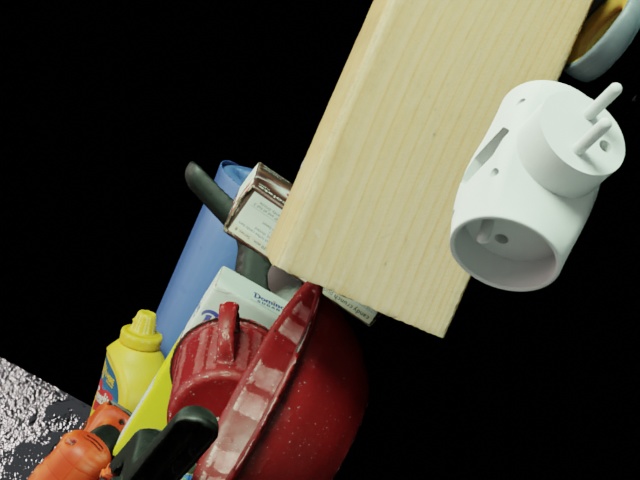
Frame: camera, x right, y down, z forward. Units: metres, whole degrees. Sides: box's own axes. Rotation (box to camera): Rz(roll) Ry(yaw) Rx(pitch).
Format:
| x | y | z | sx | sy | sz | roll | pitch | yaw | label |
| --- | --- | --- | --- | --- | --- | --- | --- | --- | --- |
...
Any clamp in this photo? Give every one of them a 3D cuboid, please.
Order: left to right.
| x | y | z | sx | sy | sz | roll | pitch | yaw | label |
| --- | --- | --- | --- | --- | --- | --- | --- | --- | --- |
| -0.121 | 0.174 | 0.648 | 0.164 | 0.036 | 0.210 | -65 | 12 | -13 | clamp |
| -0.046 | 0.001 | 0.876 | 0.039 | 0.120 | 0.171 | 101 | 164 | -82 | clamp |

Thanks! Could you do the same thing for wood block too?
| x | y | z | sx | sy | sz | roll | pitch | yaw | label |
| --- | --- | --- | --- | --- | --- | --- | --- | --- | --- |
| 0.055 | -0.068 | 0.531 | 0.090 | 0.090 | 0.206 | -136 | 69 | -83 | wood block |

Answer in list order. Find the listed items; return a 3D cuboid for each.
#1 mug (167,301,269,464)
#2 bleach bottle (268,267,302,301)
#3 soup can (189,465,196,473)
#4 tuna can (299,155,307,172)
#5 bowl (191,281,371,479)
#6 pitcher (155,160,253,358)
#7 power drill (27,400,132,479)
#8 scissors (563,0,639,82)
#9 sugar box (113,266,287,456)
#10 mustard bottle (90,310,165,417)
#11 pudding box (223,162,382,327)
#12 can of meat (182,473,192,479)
| x | y | z | sx | sy | sz | roll | pitch | yaw | label |
| --- | --- | --- | --- | --- | --- | --- | --- | --- | --- |
| -0.067 | 0.102 | 0.773 | 0.081 | 0.093 | 0.117 | -93 | 8 | -70 | mug |
| 0.015 | -0.042 | 0.951 | 0.251 | 0.068 | 0.102 | -58 | 7 | -3 | bleach bottle |
| -0.120 | 0.216 | 0.810 | 0.102 | 0.068 | 0.068 | -60 | 6 | -1 | soup can |
| 0.029 | -0.040 | 0.725 | 0.034 | 0.086 | 0.086 | -60 | 6 | 15 | tuna can |
| -0.018 | 0.102 | 0.590 | 0.162 | 0.055 | 0.162 | -59 | 7 | 11 | bowl |
| -0.089 | 0.054 | 1.092 | 0.243 | 0.145 | 0.149 | -62 | -7 | 14 | pitcher |
| -0.226 | 0.223 | 0.924 | 0.184 | 0.057 | 0.187 | -50 | 1 | 9 | power drill |
| 0.118 | -0.085 | 0.553 | 0.202 | 0.016 | 0.096 | -53 | 10 | 49 | scissors |
| -0.083 | 0.118 | 0.848 | 0.176 | 0.093 | 0.048 | -58 | 8 | 20 | sugar box |
| -0.194 | 0.160 | 1.054 | 0.096 | 0.058 | 0.192 | -137 | 61 | -64 | mustard bottle |
| -0.005 | 0.001 | 0.683 | 0.039 | 0.113 | 0.090 | -57 | 8 | 10 | pudding box |
| -0.103 | 0.217 | 0.730 | 0.102 | 0.057 | 0.084 | -59 | 4 | 2 | can of meat |
